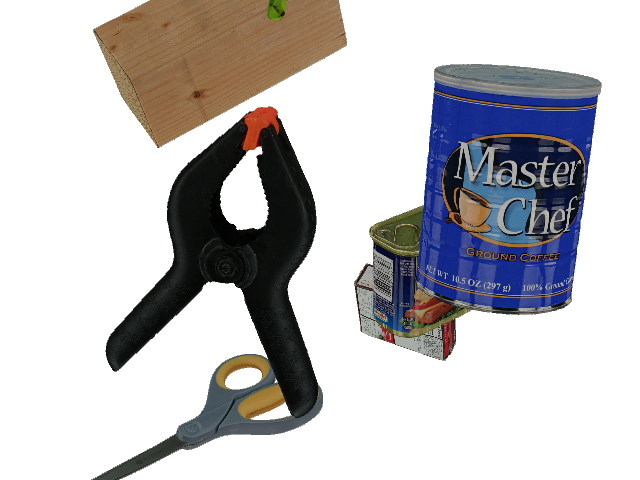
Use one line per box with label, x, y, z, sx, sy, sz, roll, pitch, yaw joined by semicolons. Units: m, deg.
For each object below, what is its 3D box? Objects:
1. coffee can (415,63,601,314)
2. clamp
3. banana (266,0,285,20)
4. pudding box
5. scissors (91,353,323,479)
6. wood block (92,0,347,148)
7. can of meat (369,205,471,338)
coffee can;0.117;-0.036;0.678;0.103;0.140;0.103;3;16;-1
clamp;-0.057;0.012;0.572;0.120;0.171;0.039;4;18;1
banana;-0.090;-0.190;0.678;0.198;0.069;0.037;19;-34;30
pudding box;0.098;0.082;1.219;0.114;0.090;0.039;16;49;23
scissors;-0.095;0.129;0.785;0.201;0.016;0.096;-12;33;-24
wood block;-0.089;-0.187;0.987;0.206;0.090;0.091;-30;-37;-11
can of meat;0.090;0.023;0.883;0.101;0.084;0.058;-21;34;-32
